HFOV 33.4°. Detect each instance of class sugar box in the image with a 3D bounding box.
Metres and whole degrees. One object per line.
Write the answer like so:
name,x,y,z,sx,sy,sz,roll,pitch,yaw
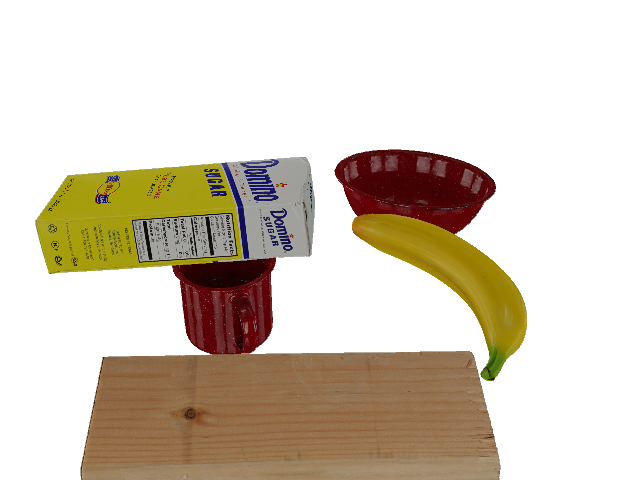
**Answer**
sugar box,-0.093,-0.019,0.724,0.176,0.048,0.093,-7,23,4

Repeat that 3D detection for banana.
banana,0.101,0.027,0.824,0.069,0.037,0.198,-15,40,-25

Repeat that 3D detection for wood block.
wood block,-0.016,0.121,0.580,0.206,0.090,0.091,0,34,-2

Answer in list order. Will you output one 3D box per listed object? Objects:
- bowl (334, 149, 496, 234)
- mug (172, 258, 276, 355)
bowl,0.093,-0.040,1.075,0.162,0.055,0.162,4,24,-2
mug,-0.080,0.056,0.964,0.093,0.081,0.117,-15,36,-20
